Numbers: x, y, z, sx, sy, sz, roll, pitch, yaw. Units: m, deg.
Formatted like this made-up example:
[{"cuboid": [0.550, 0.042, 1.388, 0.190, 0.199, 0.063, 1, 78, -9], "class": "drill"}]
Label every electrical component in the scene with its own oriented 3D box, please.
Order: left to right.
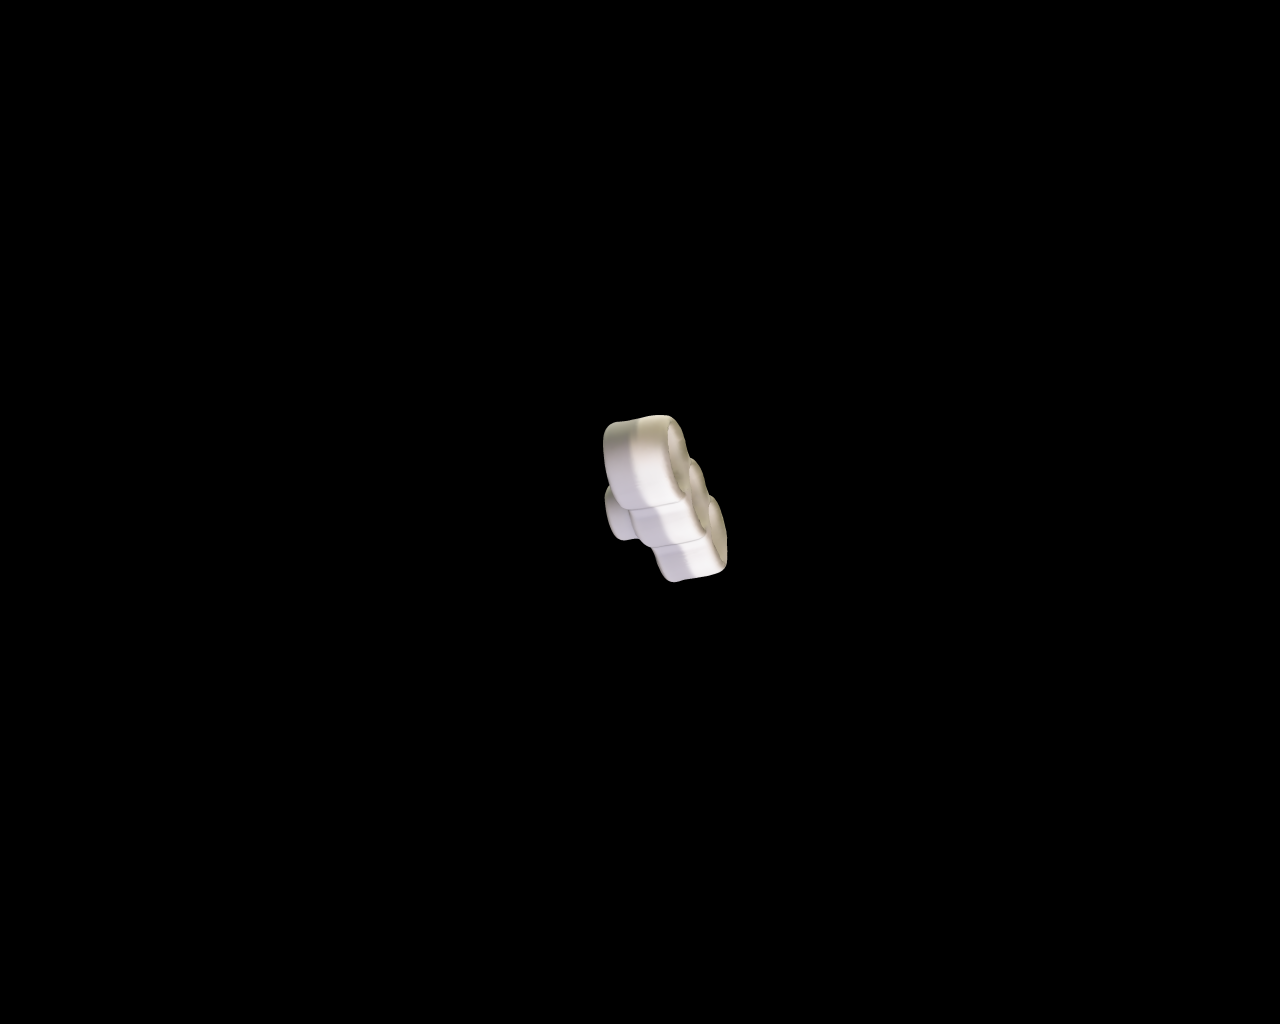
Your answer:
[{"cuboid": [0.001, -0.003, 0.650, 0.074, 0.052, 0.138, -10, -34, 15], "class": "electrical component"}]
